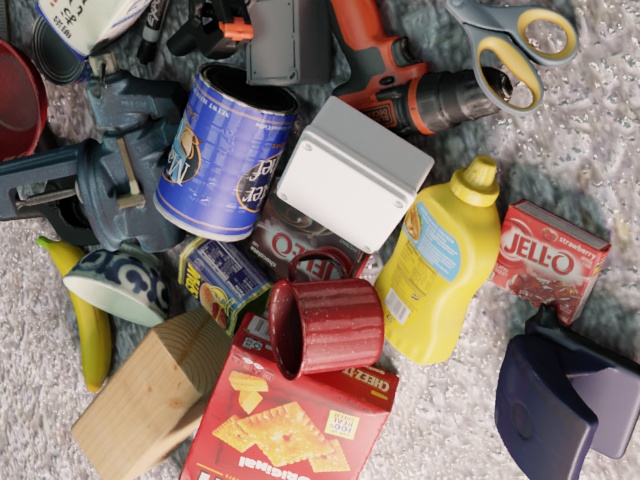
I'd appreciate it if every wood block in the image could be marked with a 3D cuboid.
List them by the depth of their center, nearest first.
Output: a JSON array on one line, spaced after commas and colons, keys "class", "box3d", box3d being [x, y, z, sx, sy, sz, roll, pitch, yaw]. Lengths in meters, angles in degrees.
[{"class": "wood block", "box3d": [-0.177, 0.174, 1.170, 0.090, 0.090, 0.206, 51, 126, 14]}]

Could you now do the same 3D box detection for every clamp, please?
[{"class": "clamp", "box3d": [-0.106, -0.226, 1.005, 0.172, 0.039, 0.120, 27, 122, 57]}, {"class": "clamp", "box3d": [-0.298, -0.064, 1.225, 0.210, 0.036, 0.165, 26, 115, 29]}]

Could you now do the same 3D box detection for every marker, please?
[{"class": "marker", "box3d": [-0.166, -0.235, 1.090, 0.020, 0.020, 0.121, 34, 120, 24]}]

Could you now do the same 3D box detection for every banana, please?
[{"class": "banana", "box3d": [-0.276, 0.082, 1.253, 0.070, 0.037, 0.198, -13, 95, 52]}]

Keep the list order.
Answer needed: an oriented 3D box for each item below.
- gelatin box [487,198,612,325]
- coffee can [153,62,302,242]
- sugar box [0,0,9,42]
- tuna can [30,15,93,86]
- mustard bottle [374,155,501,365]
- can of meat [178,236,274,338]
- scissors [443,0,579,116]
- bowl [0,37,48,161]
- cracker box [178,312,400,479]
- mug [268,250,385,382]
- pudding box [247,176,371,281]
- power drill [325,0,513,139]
[{"class": "gelatin box", "box3d": [0.188, 0.018, 0.896, 0.089, 0.030, 0.073, 31, 119, 25]}, {"class": "coffee can", "box3d": [-0.089, -0.084, 1.018, 0.103, 0.102, 0.140, 35, 116, 23]}, {"class": "sugar box", "box3d": [-0.409, -0.210, 1.258, 0.093, 0.048, 0.176, 11, 108, 33]}, {"class": "tuna can", "box3d": [-0.275, -0.213, 1.166, 0.086, 0.033, 0.086, 11, 109, 33]}, {"class": "mustard bottle", "box3d": [0.107, 0.010, 0.923, 0.096, 0.058, 0.192, 54, 135, 40]}, {"class": "can of meat", "box3d": [-0.094, 0.043, 1.075, 0.084, 0.057, 0.102, 47, 158, 12]}, {"class": "scissors", "box3d": [0.130, -0.194, 0.851, 0.096, 0.016, 0.202, -31, 88, 0]}, {"class": "bowl", "box3d": [-0.358, -0.159, 1.185, 0.162, 0.055, 0.162, 9, 113, 24]}, {"class": "cracker box", "box3d": [-0.038, 0.199, 1.053, 0.164, 0.072, 0.214, 24, 118, 2]}, {"class": "mug", "box3d": [0.004, 0.066, 0.965, 0.093, 0.081, 0.117, 135, 128, -62]}, {"class": "pudding box", "box3d": [-0.007, 0.001, 1.028, 0.114, 0.039, 0.090, 37, 122, 22]}, {"class": "power drill", "box3d": [0.065, -0.179, 0.913, 0.185, 0.057, 0.187, -9, 98, 37]}]
